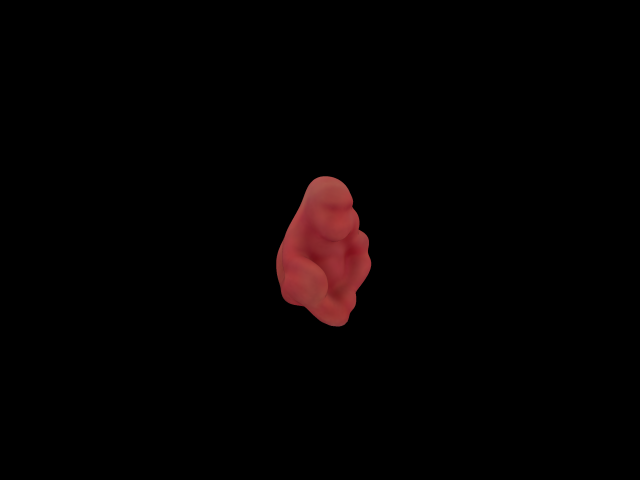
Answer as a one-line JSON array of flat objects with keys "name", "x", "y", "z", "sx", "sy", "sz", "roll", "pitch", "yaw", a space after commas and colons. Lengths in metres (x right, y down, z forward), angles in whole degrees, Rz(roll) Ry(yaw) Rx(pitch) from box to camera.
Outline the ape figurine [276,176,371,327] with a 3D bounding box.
[{"name": "ape figurine", "x": 0.004, "y": 0.001, "z": 0.400, "sx": 0.078, "sy": 0.092, "sz": 0.075, "roll": -17, "pitch": 29, "yaw": -32}]
